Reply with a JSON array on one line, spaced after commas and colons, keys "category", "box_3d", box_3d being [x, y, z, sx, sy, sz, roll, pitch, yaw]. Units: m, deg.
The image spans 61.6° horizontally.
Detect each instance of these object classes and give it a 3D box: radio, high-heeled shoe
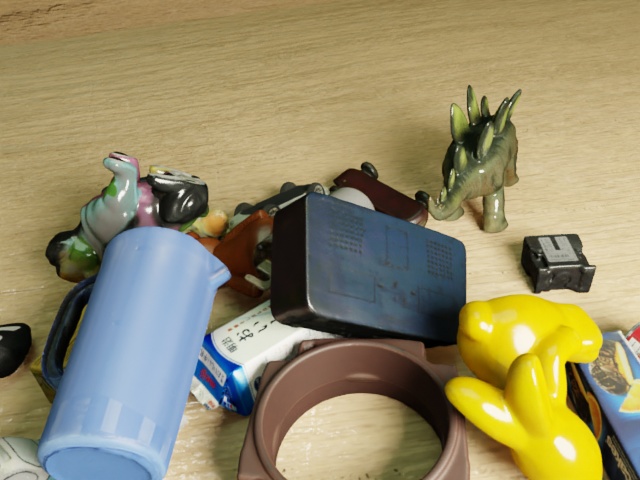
[{"category": "radio", "box_3d": [0.060, 0.042, 0.591, 0.229, 0.073, 0.131, 15, 66, -30]}, {"category": "high-heeled shoe", "box_3d": [-0.499, 0.149, 0.671, 0.249, 0.086, 0.145, 3, 32, 8]}]

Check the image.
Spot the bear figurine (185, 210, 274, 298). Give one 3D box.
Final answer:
[{"category": "bear figurine", "box_3d": [-0.108, 0.036, 0.749, 0.196, 0.132, 0.120, -18, 61, 39]}]

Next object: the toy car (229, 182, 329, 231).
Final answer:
[{"category": "toy car", "box_3d": [-0.063, -0.051, 0.874, 0.074, 0.056, 0.202, 5, 24, 37]}]

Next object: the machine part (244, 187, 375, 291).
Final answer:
[{"category": "machine part", "box_3d": [-0.001, -0.002, 0.668, 0.079, 0.079, 0.243, 15, 33, 29]}]

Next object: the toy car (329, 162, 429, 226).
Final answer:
[{"category": "toy car", "box_3d": [0.098, -0.066, 0.884, 0.089, 0.053, 0.202, -41, 44, -13]}]

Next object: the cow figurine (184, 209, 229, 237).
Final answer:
[{"category": "cow figurine", "box_3d": [-0.231, -0.023, 0.876, 0.167, 0.068, 0.098, -11, 28, -3]}]

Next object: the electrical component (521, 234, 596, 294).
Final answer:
[{"category": "electrical component", "box_3d": [0.314, 0.020, 0.726, 0.075, 0.047, 0.119, -1, 37, 9]}]

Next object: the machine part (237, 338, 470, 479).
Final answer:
[{"category": "machine part", "box_3d": [0.035, 0.187, 0.506, 0.202, 0.087, 0.201, -2, 35, 11]}]

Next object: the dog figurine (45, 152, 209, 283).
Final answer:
[{"category": "dog figurine", "box_3d": [-0.274, -0.007, 0.766, 0.191, 0.219, 0.109, 17, 13, -24]}]

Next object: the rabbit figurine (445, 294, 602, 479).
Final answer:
[{"category": "rabbit figurine", "box_3d": [0.192, 0.136, 0.475, 0.122, 0.162, 0.173, -30, 51, 29]}]

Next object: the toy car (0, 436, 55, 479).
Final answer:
[{"category": "toy car", "box_3d": [-0.296, 0.236, 0.485, 0.109, 0.102, 0.162, 24, 48, 36]}]

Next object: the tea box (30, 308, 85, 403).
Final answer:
[{"category": "tea box", "box_3d": [-0.254, 0.124, 0.666, 0.098, 0.068, 0.170, 5, 38, 18]}]

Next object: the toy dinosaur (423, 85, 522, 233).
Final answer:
[{"category": "toy dinosaur", "box_3d": [0.234, -0.116, 0.806, 0.105, 0.198, 0.471, 6, 35, 25]}]

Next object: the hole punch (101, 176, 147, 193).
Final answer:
[{"category": "hole punch", "box_3d": [-0.316, -0.077, 0.952, 0.142, 0.092, 0.116, -16, 32, -5]}]

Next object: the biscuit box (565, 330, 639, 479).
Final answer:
[{"category": "biscuit box", "box_3d": [0.287, 0.176, 0.493, 0.059, 0.062, 0.203, -6, 34, 3]}]
